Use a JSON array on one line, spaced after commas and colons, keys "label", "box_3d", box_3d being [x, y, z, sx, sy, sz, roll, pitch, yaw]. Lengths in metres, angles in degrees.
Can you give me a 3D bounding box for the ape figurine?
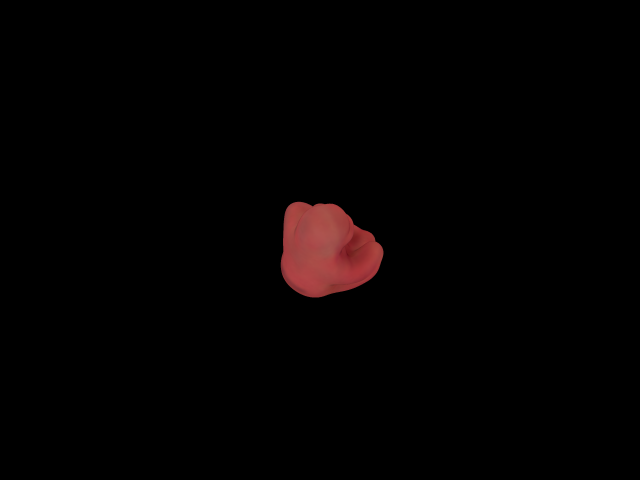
[{"label": "ape figurine", "box_3d": [0.004, 0.001, 0.400, 0.076, 0.092, 0.078, -38, 80, -7]}]
